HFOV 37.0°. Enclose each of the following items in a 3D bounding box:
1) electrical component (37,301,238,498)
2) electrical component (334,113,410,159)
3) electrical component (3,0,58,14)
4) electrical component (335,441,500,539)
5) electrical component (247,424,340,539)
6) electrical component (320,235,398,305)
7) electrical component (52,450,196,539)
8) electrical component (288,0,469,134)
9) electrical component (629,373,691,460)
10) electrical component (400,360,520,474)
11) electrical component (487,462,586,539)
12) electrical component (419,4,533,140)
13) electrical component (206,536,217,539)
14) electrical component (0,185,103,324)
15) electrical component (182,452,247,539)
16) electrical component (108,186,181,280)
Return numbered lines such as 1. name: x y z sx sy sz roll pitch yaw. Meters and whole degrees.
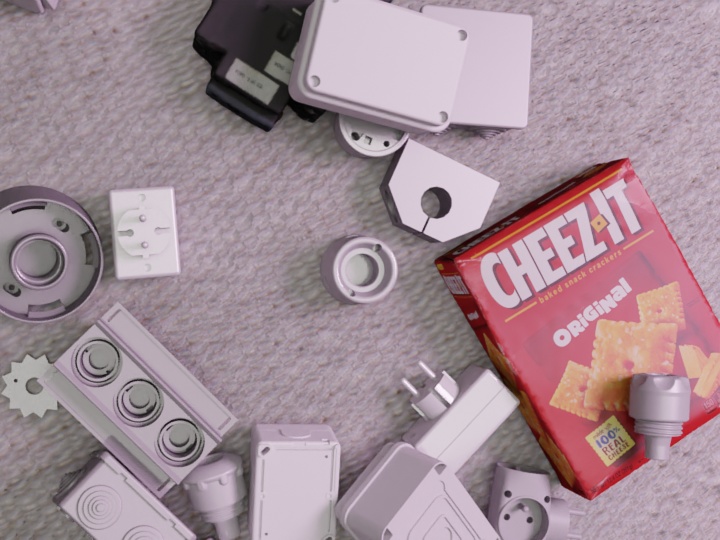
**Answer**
1. electrical component: -0.161 0.093 0.784 0.078 0.063 0.121 -45 97 -7
2. electrical component: 0.008 -0.112 0.821 0.055 0.047 0.055 0 90 -10
3. electrical component: -0.238 -0.225 0.752 0.061 0.096 0.061 20 87 -10
4. electrical component: 0.043 0.191 0.798 0.078 0.057 0.113 -48 125 -21
5. electrical component: -0.052 0.166 0.809 0.062 0.061 0.096 2 98 -11
6. electrical component: 0.000 0.000 0.820 0.055 0.047 0.055 0 90 -10
7. electrical component: -0.171 0.176 0.766 0.099 0.100 0.048 45 70 -7
8. electrical component: 0.013 -0.146 0.761 0.113 0.057 0.078 13 89 -14
9. electrical component: 0.219 0.107 0.787 0.043 0.043 0.062 3 89 -10
10. electrical component: 0.065 0.103 0.832 0.075 0.047 0.083 45 83 -7
11. electrical component: 0.140 0.196 0.847 0.079 0.044 0.077 10 89 -10
12. electrical component: 0.083 -0.153 0.833 0.100 0.048 0.099 3 90 -10
13. electrical component: -0.127 0.243 0.774 0.100 0.099 0.048 -44 84 -7
14. electrical component: -0.237 -0.010 0.783 0.099 0.064 0.099 -3 99 -21
15. electrical component: -0.105 0.171 0.805 0.048 0.048 0.062 -15 100 -10
16. electrical component: -0.156 -0.027 0.778 0.047 0.077 0.065 -5 91 -10
